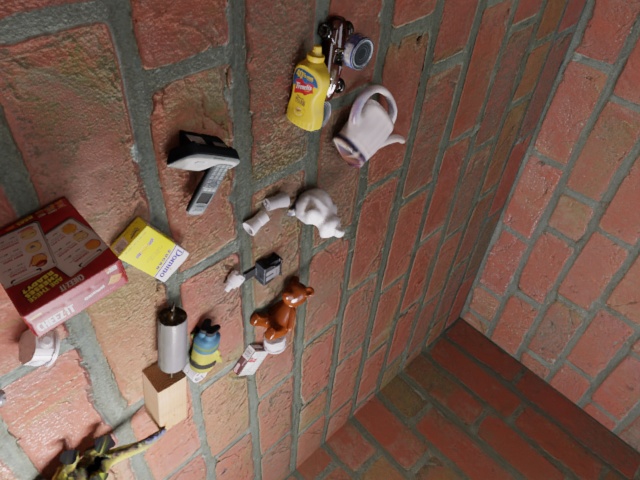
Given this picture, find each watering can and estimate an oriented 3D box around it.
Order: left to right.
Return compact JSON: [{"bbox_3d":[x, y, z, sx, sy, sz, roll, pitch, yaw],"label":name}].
[{"bbox_3d":[0.154,-0.303,1.499,0.225,0.105,0.343,-51,150,-2],"label":"watering can"}]

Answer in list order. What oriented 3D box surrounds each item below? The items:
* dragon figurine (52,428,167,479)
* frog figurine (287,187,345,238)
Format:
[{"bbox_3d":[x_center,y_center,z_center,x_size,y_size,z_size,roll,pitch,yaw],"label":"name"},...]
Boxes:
[{"bbox_3d":[-0.637,0.632,1.395,0.412,0.124,0.238,-9,156,-44],"label":"dragon figurine"},{"bbox_3d":[0.004,-0.074,1.478,0.138,0.161,0.121,-4,124,-53],"label":"frog figurine"}]
